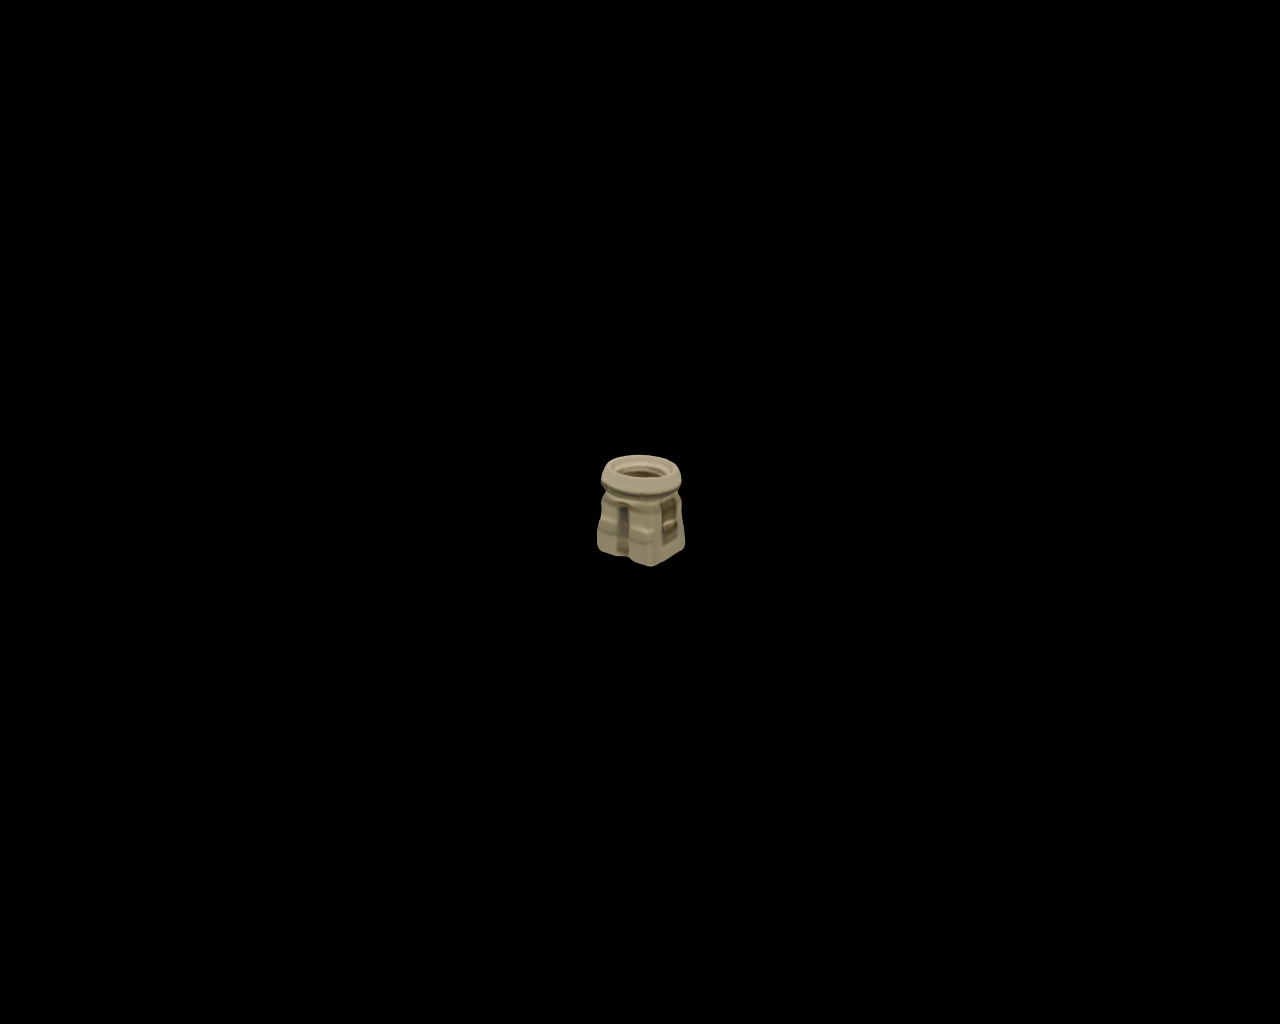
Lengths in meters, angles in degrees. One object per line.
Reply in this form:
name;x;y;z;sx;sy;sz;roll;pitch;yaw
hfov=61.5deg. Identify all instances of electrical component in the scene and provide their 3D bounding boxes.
electrical component;0.001;-0.003;0.650;0.066;0.055;0.048;16;27;34
